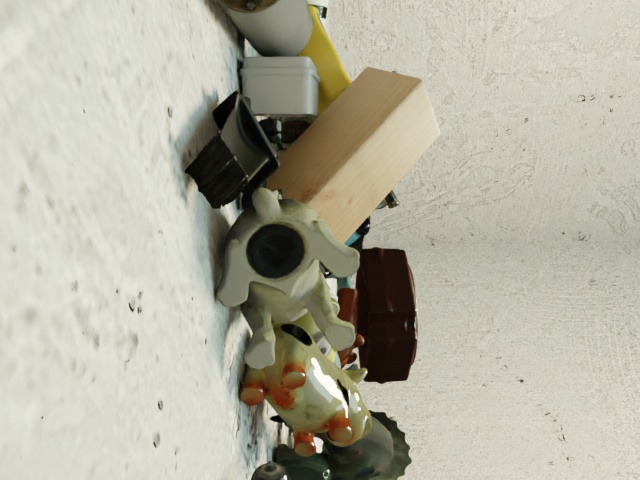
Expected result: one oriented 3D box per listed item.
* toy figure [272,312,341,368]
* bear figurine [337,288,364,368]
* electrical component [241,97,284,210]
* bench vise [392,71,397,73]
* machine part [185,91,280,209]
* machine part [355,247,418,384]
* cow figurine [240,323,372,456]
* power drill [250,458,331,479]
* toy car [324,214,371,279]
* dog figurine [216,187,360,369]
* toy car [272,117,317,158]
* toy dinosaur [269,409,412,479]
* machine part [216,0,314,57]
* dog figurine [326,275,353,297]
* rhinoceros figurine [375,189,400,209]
[{"bbox_3d":[-0.018,0.154,0.729,0.082,0.089,0.180,-49,152,-19],"label":"toy figure"},{"bbox_3d":[0.012,0.161,0.914,0.195,0.120,0.132,77,8,-76],"label":"bear figurine"},{"bbox_3d":[-0.061,-0.080,0.535,0.078,0.045,0.102,78,10,-71],"label":"electrical component"},{"bbox_3d":[0.070,-0.325,1.219,0.128,0.241,0.224,78,-5,-49],"label":"bench vise"},{"bbox_3d":[-0.066,-0.072,0.432,0.139,0.039,0.084,-75,147,-65],"label":"machine part"},{"bbox_3d":[0.111,0.128,0.934,0.200,0.087,0.201,91,-1,-46],"label":"machine part"},{"bbox_3d":[-0.006,0.165,0.597,0.194,0.085,0.127,52,20,-31],"label":"cow figurine"},{"bbox_3d":[-0.031,0.303,0.548,0.207,0.086,0.231,-67,157,-88],"label":"power drill"},{"bbox_3d":[-0.002,-0.003,0.830,0.103,0.162,0.109,45,-23,17],"label":"toy car"},{"bbox_3d":[-0.042,0.009,0.534,0.191,0.121,0.172,-115,-156,-65],"label":"dog figurine"},{"bbox_3d":[-0.032,-0.127,0.741,0.056,0.074,0.202,86,3,-64],"label":"toy car"},{"bbox_3d":[0.043,0.295,0.777,0.404,0.192,0.131,80,7,-69],"label":"toy dinosaur"},{"bbox_3d":[-0.051,-0.229,0.517,0.243,0.079,0.079,-41,129,-83],"label":"machine part"},{"bbox_3d":[0.010,0.004,1.014,0.219,0.108,0.191,-92,-175,-62],"label":"dog figurine"},{"bbox_3d":[0.060,-0.088,0.780,0.190,0.073,0.112,8,58,-65],"label":"rhinoceros figurine"}]
